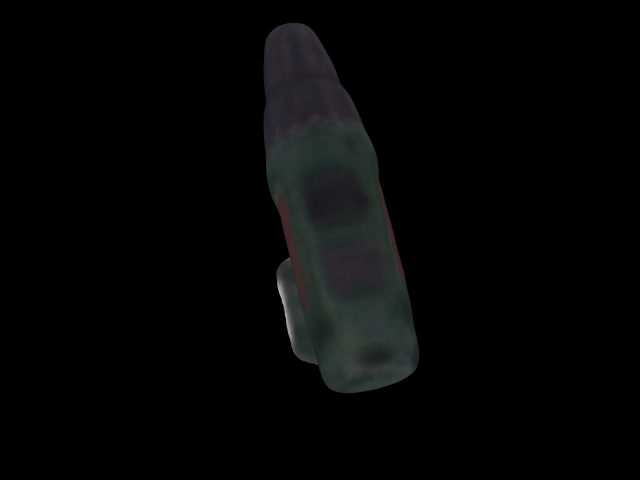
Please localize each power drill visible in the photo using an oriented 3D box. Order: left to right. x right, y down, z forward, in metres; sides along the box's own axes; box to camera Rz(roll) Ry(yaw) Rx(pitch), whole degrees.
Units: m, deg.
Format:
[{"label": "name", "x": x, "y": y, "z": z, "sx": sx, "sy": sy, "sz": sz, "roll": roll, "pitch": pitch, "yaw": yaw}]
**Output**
[{"label": "power drill", "x": 0.004, "y": 0.001, "z": 0.400, "sx": 0.075, "sy": 0.208, "sz": 0.229, "roll": -13, "pitch": 62, "yaw": -7}]
